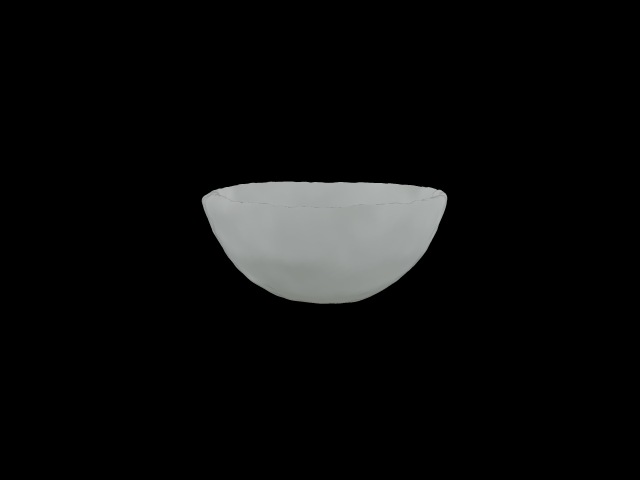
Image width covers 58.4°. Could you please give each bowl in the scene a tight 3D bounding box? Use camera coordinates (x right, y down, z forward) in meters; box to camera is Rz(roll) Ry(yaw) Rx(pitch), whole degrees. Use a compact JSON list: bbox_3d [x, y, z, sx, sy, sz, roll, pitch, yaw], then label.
[{"bbox_3d":[0.004,0.001,0.400,0.167,0.075,0.167,0,11,0],"label":"bowl"}]
